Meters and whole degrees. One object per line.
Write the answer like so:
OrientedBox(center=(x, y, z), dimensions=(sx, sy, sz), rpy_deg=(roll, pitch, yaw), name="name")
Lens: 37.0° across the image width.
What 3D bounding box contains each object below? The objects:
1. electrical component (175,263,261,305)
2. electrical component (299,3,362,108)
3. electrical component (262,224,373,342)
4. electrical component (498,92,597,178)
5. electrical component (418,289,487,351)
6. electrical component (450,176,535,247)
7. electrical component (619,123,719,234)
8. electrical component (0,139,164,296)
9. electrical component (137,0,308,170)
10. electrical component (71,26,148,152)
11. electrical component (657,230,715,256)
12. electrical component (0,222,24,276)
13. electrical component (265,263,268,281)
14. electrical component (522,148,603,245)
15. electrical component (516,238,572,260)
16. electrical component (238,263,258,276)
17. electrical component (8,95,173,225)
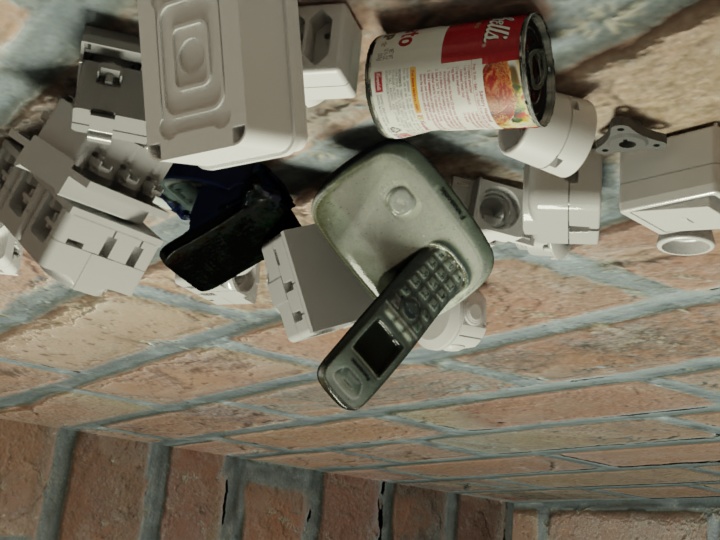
OrientedBox(center=(-0.147, 0.002, 1.147), dimensions=(0.056, 0.050, 0.089), rpy_deg=(-2, 162, 25), name="electrical component")
OrientedBox(center=(-0.039, -0.129, 0.689), dimensions=(0.083, 0.047, 0.075), rpy_deg=(0, 162, 17), name="electrical component")
OrientedBox(center=(0.000, 0.000, 0.938), dimensions=(0.150, 0.089, 0.062), rpy_deg=(-14, 174, -28), name="electrical component")
OrientedBox(center=(0.127, -0.096, 0.734), dimensions=(0.047, 0.055, 0.055), rpy_deg=(15, 161, -19), name="electrical component")
OrientedBox(center=(0.098, 0.050, 1.182), dimensions=(0.051, 0.080, 0.080), rpy_deg=(12, 163, -36), name="electrical component")
OrientedBox(center=(0.108, -0.046, 0.914), dimensions=(0.081, 0.042, 0.064), rpy_deg=(15, 165, -13), name="electrical component")
OrientedBox(center=(0.237, -0.061, 0.801), dimensions=(0.062, 0.061, 0.096), rpy_deg=(21, 157, -41), name="electrical component")
OrientedBox(center=(-0.245, -0.041, 0.892), dimensions=(0.089, 0.061, 0.150), rpy_deg=(23, -171, -45), name="electrical component")
OrientedBox(center=(-0.078, -0.118, 0.614), dimensions=(0.078, 0.113, 0.057), rpy_deg=(-6, 177, 34), name="electrical component")
OrientedBox(center=(-0.131, -0.116, 0.733), dimensions=(0.121, 0.063, 0.079), rpy_deg=(10, 162, -14), name="electrical component")
OrientedBox(center=(0.260, -0.044, 0.859), dimensions=(0.045, 0.055, 0.045), rpy_deg=(5, 163, 2), name="electrical component")
OrientedBox(center=(-0.384, -0.052, 0.974), dimensions=(0.150, 0.089, 0.061), rpy_deg=(6, 163, -1), name="electrical component")
OrientedBox(center=(-0.057, -0.007, 1.089), dimensions=(0.080, 0.051, 0.080), rpy_deg=(5, 163, 2), name="electrical component")
OrientedBox(center=(0.160, -0.057, 0.849), dimensions=(0.059, 0.053, 0.095), rpy_deg=(2, 163, 12), name="electrical component")
OrientedBox(center=(0.154, -0.034, 0.947), dimensions=(0.062, 0.048, 0.048), rpy_deg=(4, 165, 33), name="electrical component")
OrientedBox(center=(-0.119, -0.020, 1.078), dimensions=(0.043, 0.043, 0.062), rpy_deg=(12, 161, -21), name="electrical component")
OrientedBox(center=(-0.195, -0.082, 0.814), dimensions=(0.079, 0.063, 0.121), rpy_deg=(32, -178, 18), name="electrical component")
